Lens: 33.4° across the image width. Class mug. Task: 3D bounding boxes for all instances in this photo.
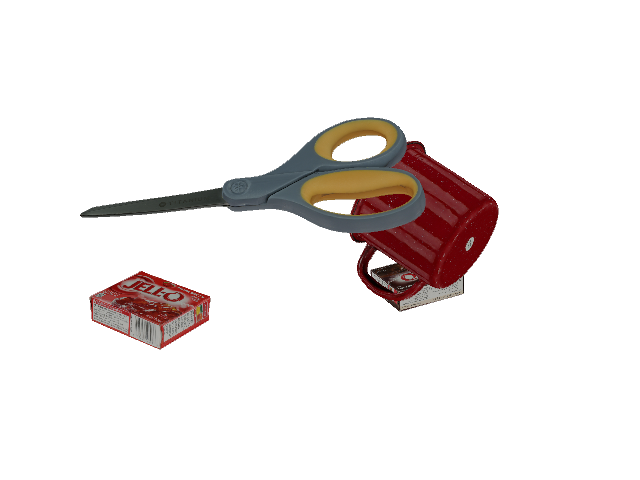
[{"bbox_3d":[0.075,-0.007,0.820,0.082,0.117,0.093,36,3,24],"label":"mug"}]

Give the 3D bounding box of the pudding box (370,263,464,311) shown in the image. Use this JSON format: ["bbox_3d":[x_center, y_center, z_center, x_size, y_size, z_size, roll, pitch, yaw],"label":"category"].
[{"bbox_3d":[0.144,0.061,1.585,0.113,0.039,0.090,-16,24,-20],"label":"pudding box"}]

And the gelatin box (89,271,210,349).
[{"bbox_3d":[-0.161,0.064,1.009,0.089,0.030,0.073,19,28,28],"label":"gelatin box"}]

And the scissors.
[{"bbox_3d":[-0.035,-0.040,0.633,0.202,0.096,0.016,5,-43,16],"label":"scissors"}]
